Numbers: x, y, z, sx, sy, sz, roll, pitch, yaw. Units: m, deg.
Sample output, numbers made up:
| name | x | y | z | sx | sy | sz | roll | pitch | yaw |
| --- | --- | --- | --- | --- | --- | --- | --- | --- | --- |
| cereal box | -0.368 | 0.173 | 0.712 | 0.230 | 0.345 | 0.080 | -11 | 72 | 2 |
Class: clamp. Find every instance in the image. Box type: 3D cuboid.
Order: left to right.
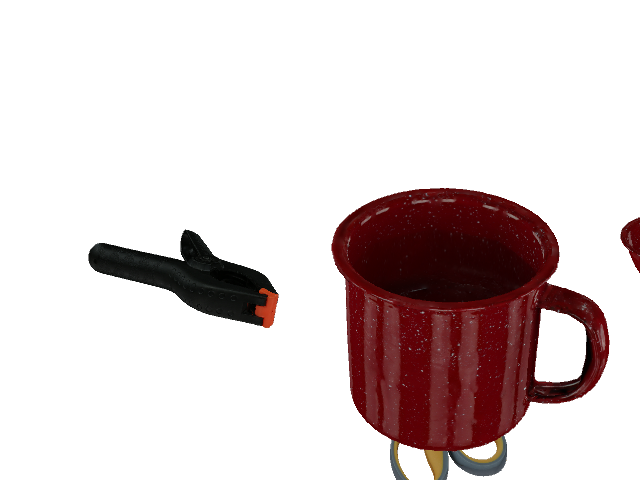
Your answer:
| name | x | y | z | sx | sy | sz | roll | pitch | yaw |
| --- | --- | --- | --- | --- | --- | --- | --- | --- | --- |
| clamp | -0.097 | 0.028 | 0.906 | 0.172 | 0.039 | 0.120 | 22 | 26 | 26 |

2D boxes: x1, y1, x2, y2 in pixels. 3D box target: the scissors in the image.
| name | x | y | z | sx | sy | sz | roll | pitch | yaw |
| --- | --- | --- | --- | --- | --- | --- | --- | --- | --- |
| scissors | 0.093 | 0.118 | 0.841 | 0.096 | 0.016 | 0.201 | -2 | 40 | 5 |

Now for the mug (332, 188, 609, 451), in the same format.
| name | x | y | z | sx | sy | sz | roll | pitch | yaw |
| --- | --- | --- | --- | --- | --- | --- | --- | --- | --- |
| mug | 0.063 | 0.037 | 0.454 | 0.117 | 0.081 | 0.093 | 11 | 34 | 20 |

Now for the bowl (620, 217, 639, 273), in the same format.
| name | x | y | z | sx | sy | sz | roll | pitch | yaw |
| --- | --- | --- | --- | --- | --- | --- | --- | --- | --- |
| bowl | 0.404 | 0.022 | 1.148 | 0.162 | 0.055 | 0.162 | -2 | 24 | 1 |
